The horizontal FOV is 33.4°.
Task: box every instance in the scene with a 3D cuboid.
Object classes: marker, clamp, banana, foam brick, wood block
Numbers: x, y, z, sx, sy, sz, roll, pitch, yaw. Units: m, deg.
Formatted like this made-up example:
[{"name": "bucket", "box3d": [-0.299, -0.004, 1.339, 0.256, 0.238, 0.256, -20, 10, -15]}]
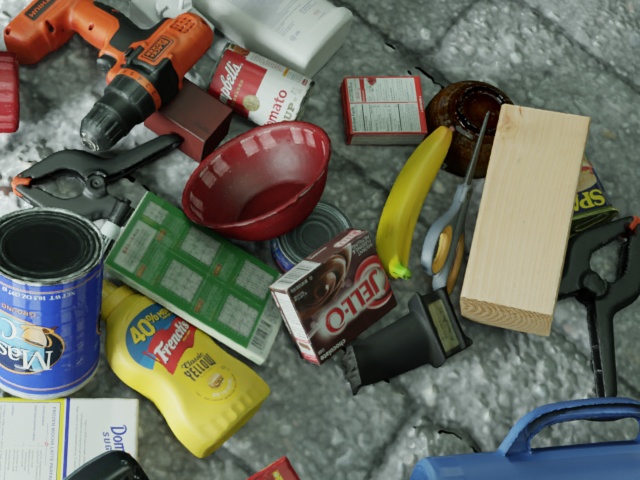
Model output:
[{"name": "marker", "box3d": [-0.214, 0.013, 1.032, 0.020, 0.020, 0.121, 26, 81, 0]}, {"name": "clamp", "box3d": [-0.218, -0.061, 1.072, 0.171, 0.039, 0.120, 11, 66, -11]}, {"name": "clamp", "box3d": [0.290, 0.062, 1.130, 0.164, 0.036, 0.209, 43, 68, 7]}, {"name": "banana", "box3d": [0.095, -0.031, 1.114, 0.037, 0.070, 0.197, 38, 54, -31]}, {"name": "foam brick", "box3d": [-0.138, -0.128, 1.113, 0.078, 0.051, 0.053, 35, 65, 4]}, {"name": "wood block", "box3d": [0.206, -0.019, 1.070, 0.091, 0.090, 0.206, 11, 74, 13]}]

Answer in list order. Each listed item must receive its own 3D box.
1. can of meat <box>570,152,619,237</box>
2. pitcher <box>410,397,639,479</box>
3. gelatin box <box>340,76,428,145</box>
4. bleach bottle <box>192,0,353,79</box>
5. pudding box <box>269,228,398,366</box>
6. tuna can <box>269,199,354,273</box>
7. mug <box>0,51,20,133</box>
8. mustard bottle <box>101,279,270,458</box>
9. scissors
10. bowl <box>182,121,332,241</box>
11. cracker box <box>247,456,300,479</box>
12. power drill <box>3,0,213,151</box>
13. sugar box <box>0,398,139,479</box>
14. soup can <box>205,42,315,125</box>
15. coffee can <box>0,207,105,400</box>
[{"name": "can of meat", "box3d": [0.259, -0.048, 1.162, 0.102, 0.057, 0.084, -13, 68, -18]}, {"name": "pitcher", "box3d": [0.209, 0.240, 0.981, 0.242, 0.145, 0.149, 0, 51, -9]}, {"name": "gelatin box", "box3d": [0.069, -0.142, 1.175, 0.089, 0.030, 0.073, -2, 67, -8]}, {"name": "bleach bottle", "box3d": [-0.092, -0.279, 1.186, 0.251, 0.068, 0.102, 37, 63, 8]}, {"name": "pudding box", "box3d": [0.014, 0.054, 1.045, 0.113, 0.039, 0.090, -35, 114, -25]}, {"name": "tuna can", "box3d": [-0.007, 0.001, 1.094, 0.086, 0.034, 0.086, 5, 66, -10]}, {"name": "mug", "box3d": [-0.344, -0.153, 1.066, 0.081, 0.093, 0.117, -1, 31, -18]}, {"name": "mustard bottle", "box3d": [-0.143, 0.107, 1.001, 0.192, 0.058, 0.096, 43, 48, 10]}, {"name": "scissors", "box3d": [0.139, -0.042, 1.093, 0.016, 0.096, 0.202, 11, 90, 28]}, {"name": "bowl", "box3d": [-0.055, -0.049, 1.068, 0.162, 0.055, 0.162, -17, 37, 13]}, {"name": "cracker box", "box3d": [-0.030, 0.282, 0.862, 0.072, 0.214, 0.164, -29, 75, -23]}, {"name": "power drill", "box3d": [-0.228, -0.184, 1.085, 0.188, 0.057, 0.184, 27, 61, 21]}, {"name": "sugar box", "box3d": [-0.252, 0.189, 0.951, 0.176, 0.048, 0.093, 5, 66, -14]}, {"name": "soup can", "box3d": [-0.064, -0.159, 1.133, 0.102, 0.069, 0.068, 24, 63, -1]}, {"name": "coffee can", "box3d": [-0.243, 0.056, 0.941, 0.102, 0.140, 0.103, 7, 38, -6]}]
